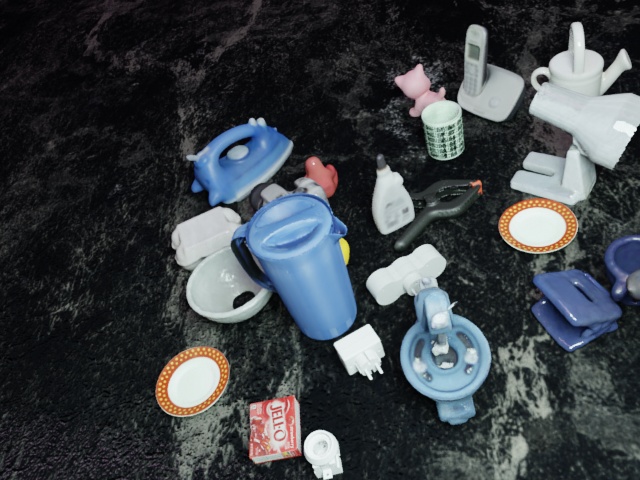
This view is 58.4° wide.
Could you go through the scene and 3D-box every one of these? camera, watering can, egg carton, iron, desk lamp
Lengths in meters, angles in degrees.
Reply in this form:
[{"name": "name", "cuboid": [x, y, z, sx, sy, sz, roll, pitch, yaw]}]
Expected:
[{"name": "camera", "cuboid": [-0.075, -0.079, 1.155, 0.143, 0.101, 0.136, -36, 47, -16]}, {"name": "watering can", "cuboid": [0.513, -0.338, 1.131, 0.172, 0.194, 0.100, -16, 45, 4]}, {"name": "egg carton", "cuboid": [-0.224, -0.003, 1.158, 0.150, 0.069, 0.107, -26, 45, -6]}, {"name": "iron", "cuboid": [-0.176, -0.195, 1.270, 0.259, 0.142, 0.118, -40, 48, -19]}, {"name": "desk lamp", "cuboid": [0.437, -0.166, 0.982, 0.202, 0.214, 0.118, 20, 57, 33]}]

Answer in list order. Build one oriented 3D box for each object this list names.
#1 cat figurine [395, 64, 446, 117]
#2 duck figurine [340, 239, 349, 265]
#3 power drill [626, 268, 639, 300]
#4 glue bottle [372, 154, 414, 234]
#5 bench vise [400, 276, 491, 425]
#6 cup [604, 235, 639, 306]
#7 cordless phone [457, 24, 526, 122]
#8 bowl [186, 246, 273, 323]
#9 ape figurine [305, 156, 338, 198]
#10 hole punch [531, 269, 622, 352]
[{"name": "cat figurine", "cuboid": [0.231, -0.331, 1.276, 0.067, 0.118, 0.127, -40, 48, -19]}, {"name": "duck figurine", "cuboid": [0.010, 0.004, 1.059, 0.077, 0.086, 0.104, -19, 45, 1]}, {"name": "power drill", "cuboid": [0.492, 0.077, 0.739, 0.229, 0.209, 0.075, -22, 45, -2]}, {"name": "glue bottle", "cuboid": [0.125, -0.089, 1.045, 0.078, 0.173, 0.037, -27, 45, -7]}, {"name": "bench vise", "cuboid": [0.154, 0.125, 0.801, 0.121, 0.220, 0.207, -25, 45, -5]}, {"name": "cup", "cuboid": [0.459, 0.063, 0.844, 0.091, 0.095, 0.118, 27, 61, 36]}, {"name": "cordless phone", "cuboid": [0.358, -0.351, 1.204, 0.094, 0.185, 0.147, -39, 48, -18]}, {"name": "bowl", "cuboid": [-0.151, 0.091, 1.040, 0.167, 0.075, 0.167, -10, 46, 10]}, {"name": "ape figurine", "cuboid": [-0.004, -0.136, 1.191, 0.077, 0.092, 0.076, -17, 45, 4]}, {"name": "hole punch", "cuboid": [0.378, 0.090, 0.849, 0.101, 0.091, 0.108, -25, 45, -5]}]
